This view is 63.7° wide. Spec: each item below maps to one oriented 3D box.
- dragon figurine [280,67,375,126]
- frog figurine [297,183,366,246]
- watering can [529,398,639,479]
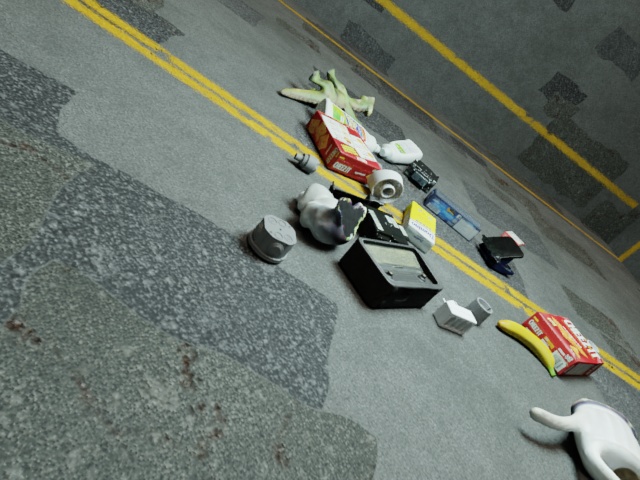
[{"bbox_3d":[0.055,-0.453,1.758,0.244,0.120,0.416,50,44,7],"label":"dragon figurine"},{"bbox_3d":[0.003,-0.056,1.104,0.160,0.121,0.138,14,18,37],"label":"frog figurine"},{"bbox_3d":[0.576,0.417,1.081,0.348,0.102,0.227,41,26,2],"label":"watering can"}]
